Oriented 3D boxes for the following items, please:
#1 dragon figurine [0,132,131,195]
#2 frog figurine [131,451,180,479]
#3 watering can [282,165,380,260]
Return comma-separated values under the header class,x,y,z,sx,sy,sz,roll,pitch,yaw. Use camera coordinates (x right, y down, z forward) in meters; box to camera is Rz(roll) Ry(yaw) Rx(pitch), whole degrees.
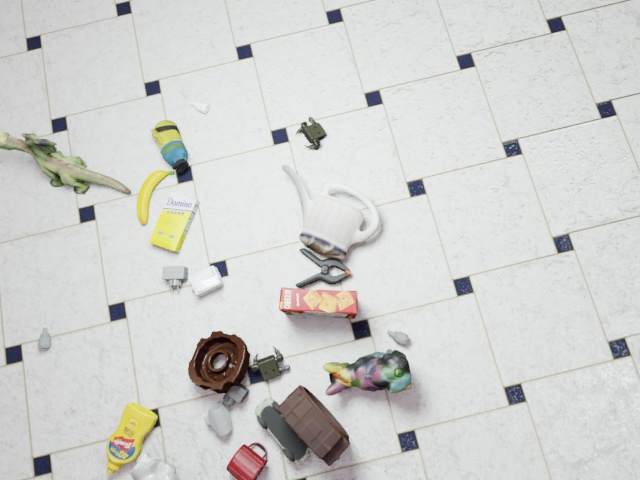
class,x,y,z,sx,sy,sz,roll,pitch,yaw
dragon figurine,-0.799,-0.243,1.573,0.411,0.239,0.124,14,75,8
frog figurine,-0.462,0.676,1.429,0.161,0.121,0.137,33,90,45
watering can,0.005,-0.079,1.562,0.348,0.103,0.226,25,80,6
